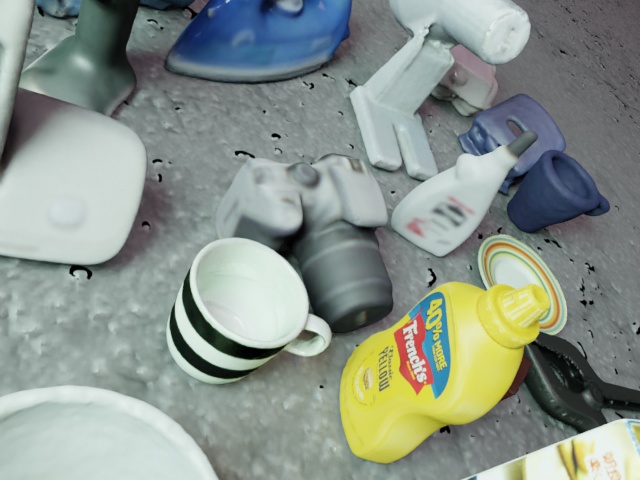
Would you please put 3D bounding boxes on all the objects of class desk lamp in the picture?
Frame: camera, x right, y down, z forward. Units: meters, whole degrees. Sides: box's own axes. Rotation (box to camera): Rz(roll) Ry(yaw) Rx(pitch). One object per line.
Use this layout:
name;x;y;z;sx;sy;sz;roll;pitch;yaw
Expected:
desk lamp;0.134;-0.213;0.657;0.118;0.213;0.203;9;53;-31

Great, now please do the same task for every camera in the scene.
camera;0.004;0.002;0.478;0.144;0.100;0.136;1;57;-35

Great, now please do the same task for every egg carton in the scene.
egg carton;0.189;-0.249;0.829;0.151;0.069;0.107;27;46;-16

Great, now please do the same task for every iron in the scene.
iron;-0.046;-0.259;0.615;0.118;0.141;0.259;47;43;5

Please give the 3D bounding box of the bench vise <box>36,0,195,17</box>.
bench vise;-0.165;-0.293;0.499;0.121;0.219;0.208;44;43;2

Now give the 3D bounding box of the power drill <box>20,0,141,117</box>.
power drill;-0.161;-0.187;0.427;0.076;0.208;0.229;29;45;-14

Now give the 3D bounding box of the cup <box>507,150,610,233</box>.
cup;0.298;-0.048;0.734;0.118;0.094;0.091;27;46;-16

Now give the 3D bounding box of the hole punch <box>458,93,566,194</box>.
hole punch;0.261;-0.133;0.776;0.101;0.091;0.108;-20;71;-43

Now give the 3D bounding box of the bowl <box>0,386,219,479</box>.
bowl;-0.130;0.162;0.276;0.168;0.074;0.167;19;48;-23

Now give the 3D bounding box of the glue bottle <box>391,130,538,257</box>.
glue bottle;0.148;-0.051;0.571;0.078;0.173;0.037;27;45;-16

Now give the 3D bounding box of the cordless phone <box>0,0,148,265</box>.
cordless phone;-0.171;-0.070;0.346;0.148;0.184;0.094;11;52;-29
